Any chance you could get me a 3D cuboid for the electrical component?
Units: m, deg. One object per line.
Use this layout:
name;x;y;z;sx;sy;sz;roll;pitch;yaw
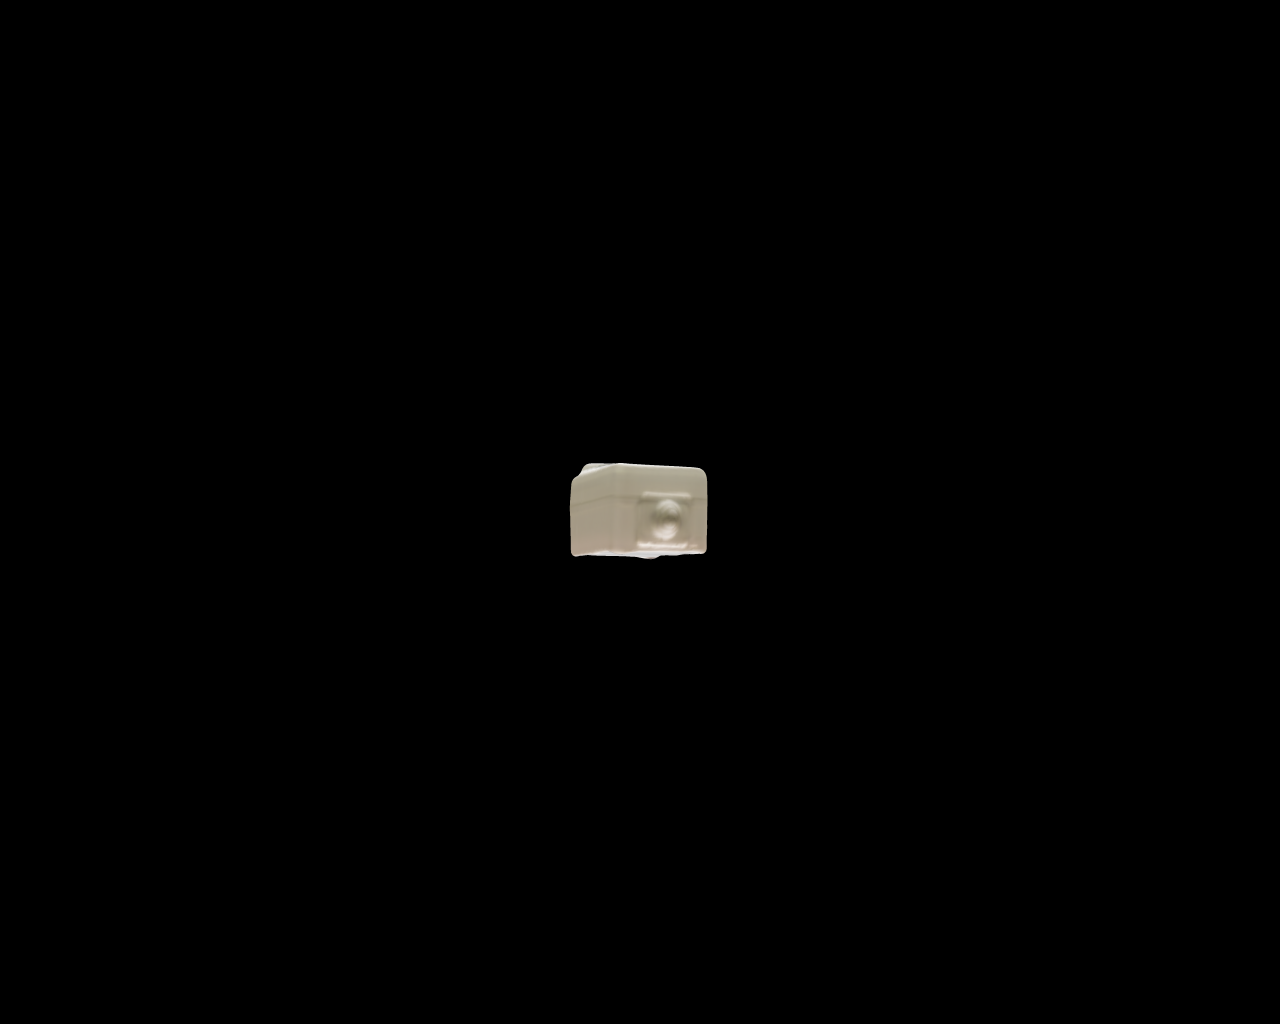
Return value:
electrical component;0.001;-0.003;0.650;0.062;0.061;0.096;2;-5;-24
